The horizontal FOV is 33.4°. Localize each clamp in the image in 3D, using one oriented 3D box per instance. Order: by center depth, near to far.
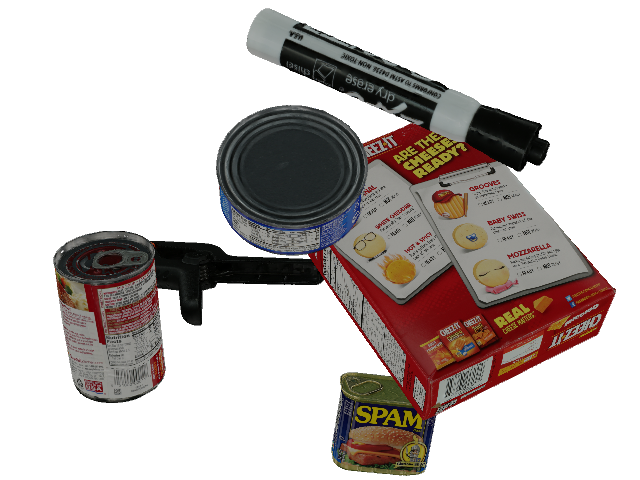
[{"bbox_3d":[-0.124,0.034,1.058,0.210,0.036,0.164,12,21,39],"label":"clamp"}]

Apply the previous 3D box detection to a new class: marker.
[{"bbox_3d":[0.028,-0.056,0.399,0.121,0.020,0.020,26,7,15],"label":"marker"}]

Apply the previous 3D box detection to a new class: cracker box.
[{"bbox_3d":[0.093,0.012,0.825,0.164,0.214,0.072,-24,-34,-18],"label":"cracker box"}]

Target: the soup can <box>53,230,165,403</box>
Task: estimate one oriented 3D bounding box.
[{"bbox_3d":[-0.145,0.054,0.745,0.068,0.102,0.068,-1,29,0],"label":"soup can"}]

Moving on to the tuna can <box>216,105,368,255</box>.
[{"bbox_3d":[-0.016,-0.034,0.613,0.086,0.086,0.034,0,-33,-1],"label":"tuna can"}]

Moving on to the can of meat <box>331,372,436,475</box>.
[{"bbox_3d":[0.064,0.186,1.075,0.102,0.084,0.057,7,18,-5],"label":"can of meat"}]
